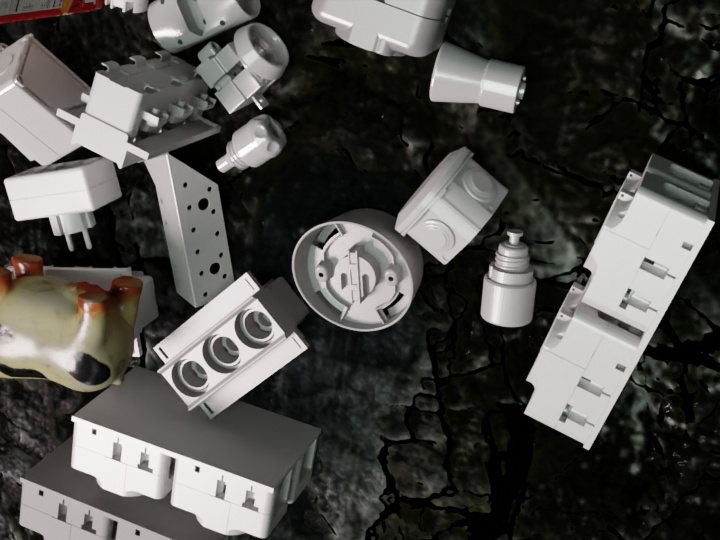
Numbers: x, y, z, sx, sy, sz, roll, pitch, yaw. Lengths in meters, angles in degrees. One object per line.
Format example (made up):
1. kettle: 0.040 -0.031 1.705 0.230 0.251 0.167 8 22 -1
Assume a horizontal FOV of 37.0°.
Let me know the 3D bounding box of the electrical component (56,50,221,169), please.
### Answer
1. electrical component: -0.164 -0.127 0.832 0.079 0.121 0.063 26 113 10

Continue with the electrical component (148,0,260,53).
1. electrical component: -0.128 -0.218 0.829 0.077 0.043 0.079 -18 102 25

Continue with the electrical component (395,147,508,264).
1. electrical component: 0.067 -0.048 0.800 0.051 0.080 0.080 40 117 -3

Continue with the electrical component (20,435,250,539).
1. electrical component: -0.201 0.220 0.981 0.186 0.105 0.060 18 114 14

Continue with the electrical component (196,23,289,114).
1. electrical component: -0.088 -0.159 0.836 0.055 0.048 0.066 -35 94 35

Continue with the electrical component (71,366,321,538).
1. electrical component: -0.143 0.158 0.937 0.186 0.105 0.060 17 114 14

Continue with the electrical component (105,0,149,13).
1. electrical component: -0.182 -0.231 0.848 0.040 0.040 0.046 20 120 13

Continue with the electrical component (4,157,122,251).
1. electrical component: -0.252 -0.053 0.934 0.083 0.047 0.075 -6 107 22

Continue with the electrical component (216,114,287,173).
1. electrical component: -0.091 -0.097 0.865 0.061 0.035 0.035 -29 97 29

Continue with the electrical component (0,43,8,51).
1. electrical component: -0.349 -0.173 0.917 0.096 0.062 0.061 31 117 8

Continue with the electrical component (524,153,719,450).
1. electrical component: 0.182 0.018 0.766 0.060 0.105 0.186 26 116 10

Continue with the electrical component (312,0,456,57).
1. electrical component: 0.017 -0.193 0.779 0.095 0.054 0.059 23 115 11

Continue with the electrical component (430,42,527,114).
1. electrical component: 0.088 -0.137 0.781 0.065 0.044 0.044 15 113 10

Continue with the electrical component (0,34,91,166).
1. electrical component: -0.264 -0.133 0.887 0.061 0.061 0.096 -24 135 26

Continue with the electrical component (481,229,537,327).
1. electrical component: 0.115 0.007 0.823 0.040 0.040 0.078 10 112 17

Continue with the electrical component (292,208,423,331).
1. electrical component: 0.000 0.000 0.850 0.099 0.064 0.099 7 111 18

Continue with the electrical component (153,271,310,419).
1. electrical component: -0.105 0.060 0.911 0.121 0.063 0.078 -37 93 27

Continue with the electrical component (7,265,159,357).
1. electrical component: -0.246 0.032 0.953 0.121 0.063 0.078 1 109 20
